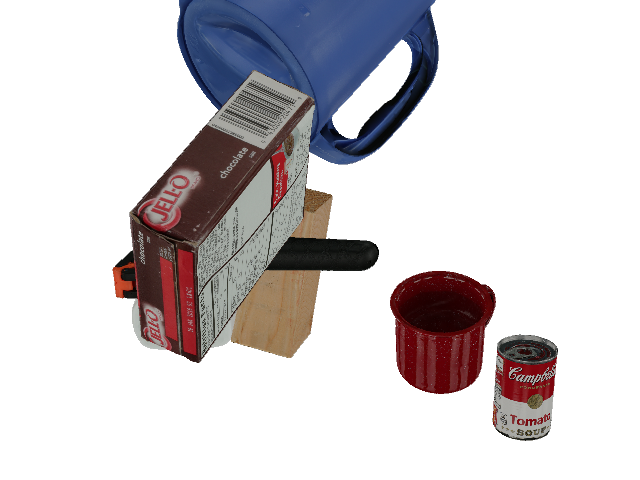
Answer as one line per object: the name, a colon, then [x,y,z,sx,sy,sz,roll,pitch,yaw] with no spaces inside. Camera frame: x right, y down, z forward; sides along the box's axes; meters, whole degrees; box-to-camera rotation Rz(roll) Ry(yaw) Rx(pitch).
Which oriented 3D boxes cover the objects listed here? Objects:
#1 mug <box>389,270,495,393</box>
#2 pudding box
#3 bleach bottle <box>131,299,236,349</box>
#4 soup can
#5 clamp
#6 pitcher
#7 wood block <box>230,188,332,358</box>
mug: [0.121,0.083,1.003,0.117,0.081,0.093,-30,44,-31]
pudding box: [-0.045,-0.011,0.509,0.039,0.113,0.090,25,-38,15]
bleach bottle: [-0.130,0.011,1.144,0.102,0.068,0.250,-1,36,3]
soup can: [0.233,0.168,1.219,0.068,0.102,0.068,0,21,0]
clamp: [-0.078,0.000,0.902,0.209,0.036,0.165,-15,34,-21]
pitcher: [0.023,-0.183,0.812,0.145,0.149,0.242,26,58,31]
wood block: [-0.052,0.037,1.416,0.090,0.206,0.090,14,22,12]
